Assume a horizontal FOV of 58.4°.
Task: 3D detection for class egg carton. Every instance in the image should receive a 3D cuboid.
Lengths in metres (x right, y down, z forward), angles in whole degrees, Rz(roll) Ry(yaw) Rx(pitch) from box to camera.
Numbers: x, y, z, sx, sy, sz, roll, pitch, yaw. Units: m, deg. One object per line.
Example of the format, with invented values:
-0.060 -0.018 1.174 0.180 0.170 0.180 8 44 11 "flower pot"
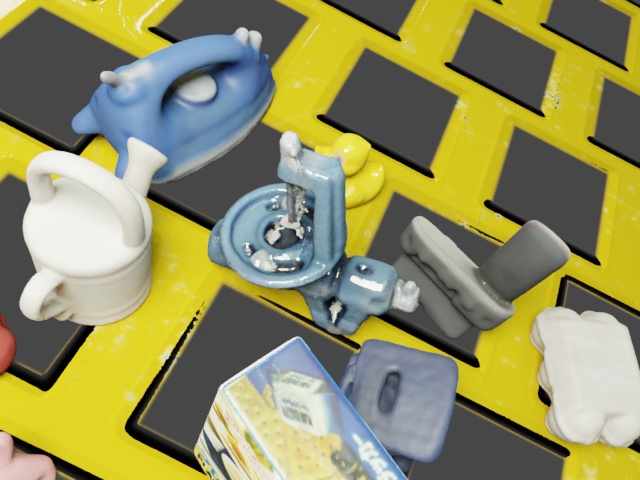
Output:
0.290 0.147 0.624 0.107 0.069 0.150 7 59 -14 "egg carton"

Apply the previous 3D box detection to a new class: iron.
-0.134 -0.172 0.630 0.259 0.141 0.118 -36 76 -31 "iron"

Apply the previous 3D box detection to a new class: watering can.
-0.193 -0.015 0.489 0.101 0.194 0.173 9 59 -12 "watering can"

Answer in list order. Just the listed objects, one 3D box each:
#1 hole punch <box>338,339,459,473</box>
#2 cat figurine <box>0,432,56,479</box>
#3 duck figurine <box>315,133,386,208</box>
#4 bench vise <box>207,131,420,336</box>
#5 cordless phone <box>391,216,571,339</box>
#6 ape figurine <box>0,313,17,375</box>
0.066 0.152 0.536 0.101 0.091 0.109 25 57 -3 "hole punch"
-0.247 0.195 0.395 0.067 0.117 0.128 23 57 -3 "cat figurine"
0.033 -0.088 0.668 0.105 0.086 0.077 1 60 -17 "duck figurine"
0.006 -0.008 0.533 0.208 0.219 0.121 11 58 -11 "bench vise"
0.164 0.011 0.594 0.147 0.185 0.094 43 58 10 "cordless phone"
-0.292 0.077 0.464 0.076 0.092 0.078 32 56 3 "ape figurine"
